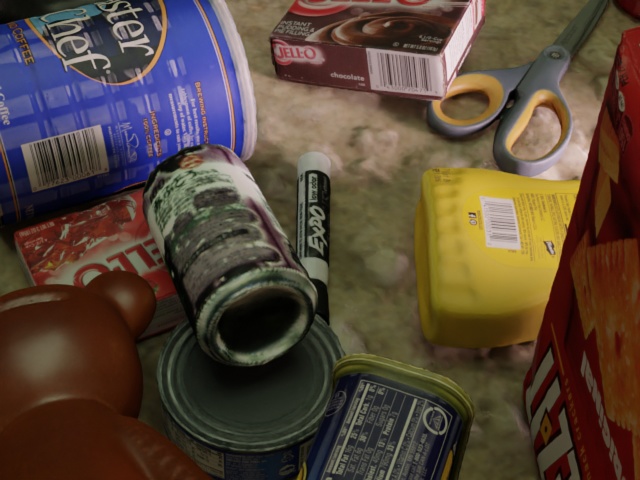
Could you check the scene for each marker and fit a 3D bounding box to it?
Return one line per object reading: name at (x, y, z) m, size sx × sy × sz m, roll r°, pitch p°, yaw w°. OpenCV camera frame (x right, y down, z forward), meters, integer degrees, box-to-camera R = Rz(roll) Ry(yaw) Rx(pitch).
marker at (-0.004, 0.001, 0.562) m, size 0.020 × 0.020 × 0.121 m, roll 2°, pitch 47°, yaw -2°

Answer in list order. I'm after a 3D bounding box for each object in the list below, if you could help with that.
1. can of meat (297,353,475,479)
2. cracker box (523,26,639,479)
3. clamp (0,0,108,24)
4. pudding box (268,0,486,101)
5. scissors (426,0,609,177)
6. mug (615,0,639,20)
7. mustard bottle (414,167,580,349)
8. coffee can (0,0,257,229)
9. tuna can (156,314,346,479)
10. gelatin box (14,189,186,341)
can of meat at (0.017, 0.108, 0.410) m, size 0.057 × 0.102 × 0.083 m, roll 16°, pitch 51°, yaw 12°
cracker box at (0.133, 0.055, 0.389) m, size 0.072 × 0.214 × 0.164 m, roll 0°, pitch 47°, yaw -2°
clamp at (-0.163, -0.116, 0.626) m, size 0.171 × 0.120 × 0.039 m, roll -6°, pitch 81°, yaw -35°
pudding box at (0.037, -0.131, 0.662) m, size 0.114 × 0.039 × 0.090 m, roll 12°, pitch 48°, yaw 20°
scissors at (0.128, -0.113, 0.677) m, size 0.096 × 0.016 × 0.201 m, roll 13°, pitch 48°, yaw 9°
mug at (0.255, -0.193, 0.713) m, size 0.117 × 0.081 × 0.093 m, roll 12°, pitch 48°, yaw 8°
mustard bottle at (0.146, 0.010, 0.535) m, size 0.191 × 0.058 × 0.096 m, roll 2°, pitch 48°, yaw -2°
coffee can at (-0.117, -0.073, 0.567) m, size 0.140 × 0.103 × 0.103 m, roll -18°, pitch 51°, yaw -18°
tuna can at (-0.031, 0.068, 0.488) m, size 0.086 × 0.034 × 0.086 m, roll 2°, pitch 47°, yaw -2°
gelatin box at (-0.099, 0.014, 0.536) m, size 0.089 × 0.030 × 0.073 m, roll -20°, pitch 52°, yaw -20°
